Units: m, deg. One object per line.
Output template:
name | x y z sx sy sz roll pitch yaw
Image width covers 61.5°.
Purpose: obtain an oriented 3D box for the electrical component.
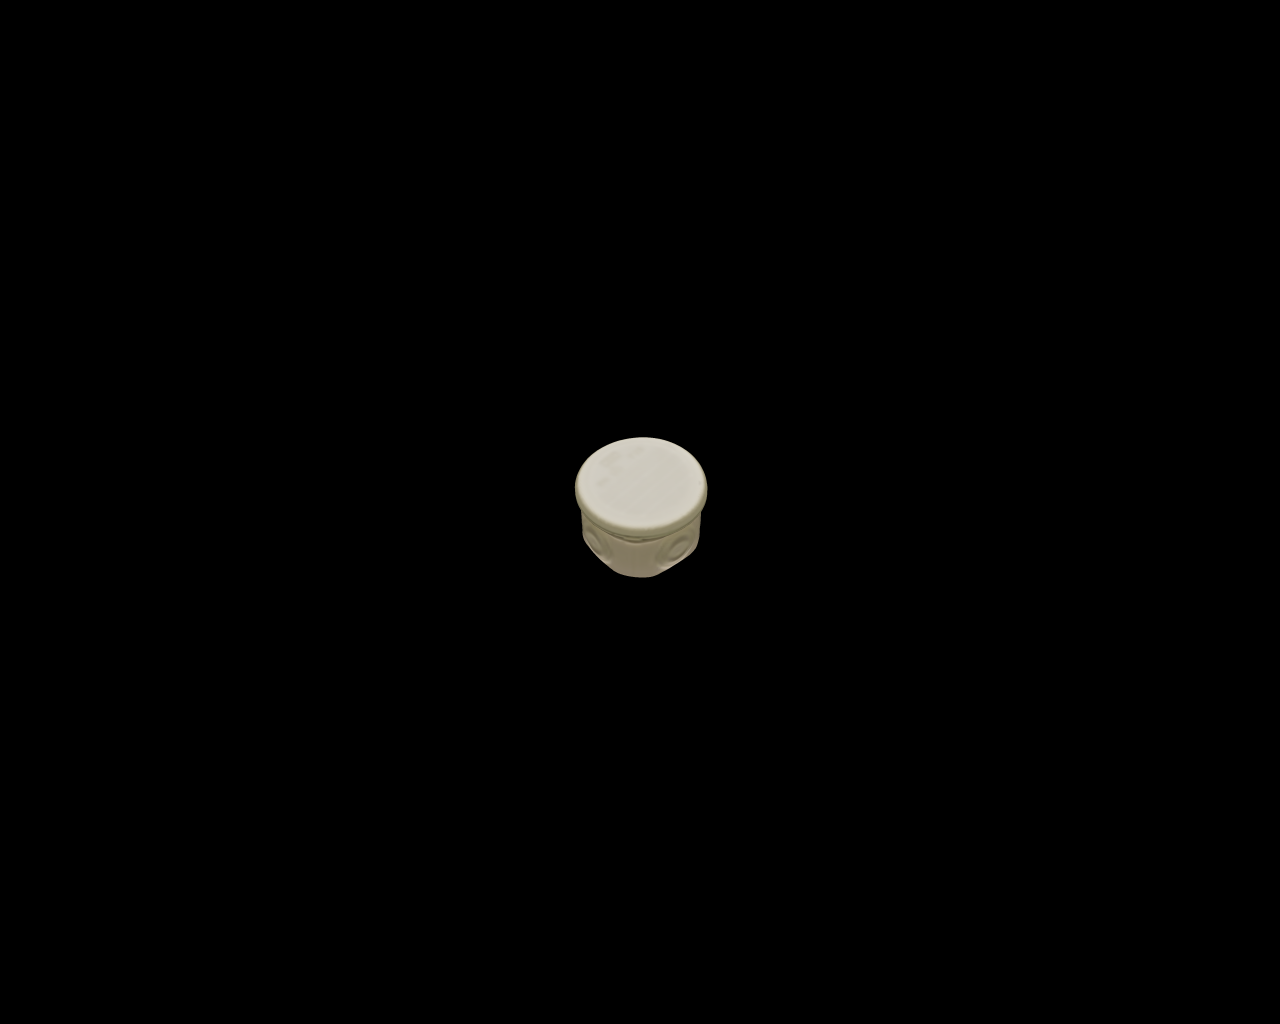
electrical component | 0.001 -0.003 0.650 0.080 0.080 0.050 0 -42 0
